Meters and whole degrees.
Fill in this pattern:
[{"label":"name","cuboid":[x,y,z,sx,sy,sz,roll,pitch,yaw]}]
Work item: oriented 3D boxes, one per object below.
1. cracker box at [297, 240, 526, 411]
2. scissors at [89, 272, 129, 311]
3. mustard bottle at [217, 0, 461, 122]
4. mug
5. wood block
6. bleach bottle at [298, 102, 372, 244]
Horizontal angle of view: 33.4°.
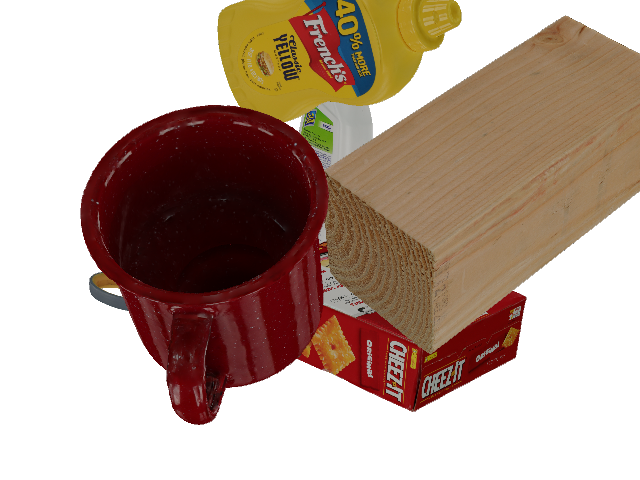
[{"label":"cracker box","cuboid":[0.052,0.068,0.978,0.214,0.072,0.163,21,26,38]},{"label":"scissors","cuboid":[-0.094,0.051,0.884,0.202,0.016,0.096,13,24,16]},{"label":"mustard bottle","cuboid":[0.016,-0.142,0.766,0.192,0.096,0.058,-6,15,39]},{"label":"mug","cuboid":[-0.042,0.017,0.422,0.093,0.117,0.081,0,-35,4]},{"label":"wood block","cuboid":[0.108,-0.038,0.641,0.205,0.090,0.091,-34,52,-25]},{"label":"bleach bottle","cuboid":[0.018,-0.093,1.137,0.067,0.251,0.103,-9,25,-41]}]
